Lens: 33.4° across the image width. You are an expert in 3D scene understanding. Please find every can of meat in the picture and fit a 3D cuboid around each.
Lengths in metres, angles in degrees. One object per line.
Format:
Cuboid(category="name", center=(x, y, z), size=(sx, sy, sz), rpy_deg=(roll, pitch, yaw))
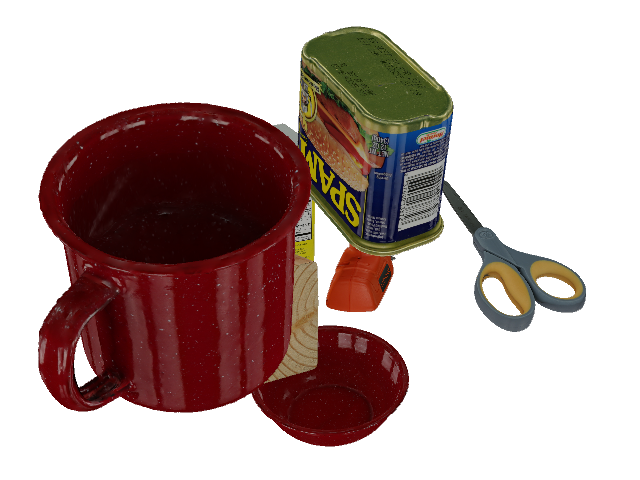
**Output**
Cuboid(category="can of meat", center=(0.027, -0.056, 0.581), size=(0.057, 0.084, 0.102), rpy_deg=(-18, 45, -23))

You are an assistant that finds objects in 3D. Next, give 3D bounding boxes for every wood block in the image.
Cuboid(category="wood block", center=(-0.097, 0.044, 0.883), size=(0.090, 0.090, 0.206), rpy_deg=(-11, 19, -34))

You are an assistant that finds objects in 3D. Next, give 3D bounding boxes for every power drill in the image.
Cuboid(category="power drill", center=(0.033, -0.030, 1.020), size=(0.057, 0.188, 0.184), rpy_deg=(5, 24, 14))

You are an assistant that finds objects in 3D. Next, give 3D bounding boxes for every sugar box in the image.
Cuboid(category="sugar box", center=(-0.042, -0.038, 1.246), size=(0.048, 0.176, 0.093), rpy_deg=(-13, 27, -22))

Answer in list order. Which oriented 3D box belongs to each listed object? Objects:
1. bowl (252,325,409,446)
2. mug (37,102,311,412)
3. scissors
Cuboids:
Cuboid(category="bowl", center=(0.010, 0.158, 1.090), size=(0.162, 0.055, 0.162), rpy_deg=(-2, 35, 1))
Cuboid(category="mug", center=(-0.057, 0.016, 0.385), size=(0.093, 0.081, 0.117), rpy_deg=(22, 46, 20))
Cuboid(category="scissors", center=(0.157, 0.004, 0.884), size=(0.096, 0.016, 0.201), rpy_deg=(0, 37, -3))
